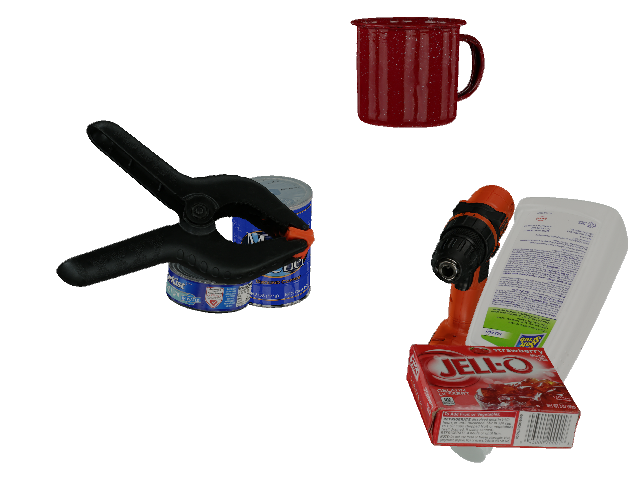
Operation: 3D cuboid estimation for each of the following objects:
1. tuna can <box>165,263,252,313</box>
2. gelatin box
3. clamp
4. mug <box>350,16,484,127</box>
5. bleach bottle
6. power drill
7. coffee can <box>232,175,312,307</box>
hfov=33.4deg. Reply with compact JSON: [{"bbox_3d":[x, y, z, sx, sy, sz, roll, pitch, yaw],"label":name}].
[{"bbox_3d":[-0.110,0.041,1.058,0.086,0.034,0.086,9,17,-3],"label":"tuna can"},{"bbox_3d":[0.102,0.093,0.647,0.089,0.030,0.073,3,24,-8],"label":"gelatin box"},{"bbox_3d":[-0.091,-0.023,0.729,0.171,0.120,0.039,4,-18,-17],"label":"clamp"},{"bbox_3d":[0.081,-0.139,0.871,0.117,0.081,0.093,-8,17,-25],"label":"mug"},{"bbox_3d":[0.161,0.070,0.856,0.103,0.068,0.250,7,46,36],"label":"bleach bottle"},{"bbox_3d":[0.140,0.053,1.062,0.057,0.188,0.184,19,29,18],"label":"power drill"},{"bbox_3d":[-0.062,0.001,1.366,0.103,0.140,0.103,1,26,-1],"label":"coffee can"}]
